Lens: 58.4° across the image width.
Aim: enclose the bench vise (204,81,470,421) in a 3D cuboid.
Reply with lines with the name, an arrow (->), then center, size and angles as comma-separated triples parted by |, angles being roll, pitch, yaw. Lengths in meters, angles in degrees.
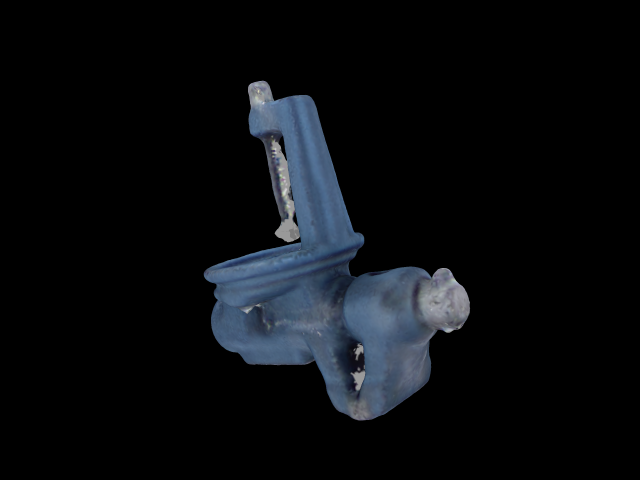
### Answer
bench vise -> 0.008, -0.001, 0.411 | 0.206, 0.220, 0.122 | 5, 15, 20
